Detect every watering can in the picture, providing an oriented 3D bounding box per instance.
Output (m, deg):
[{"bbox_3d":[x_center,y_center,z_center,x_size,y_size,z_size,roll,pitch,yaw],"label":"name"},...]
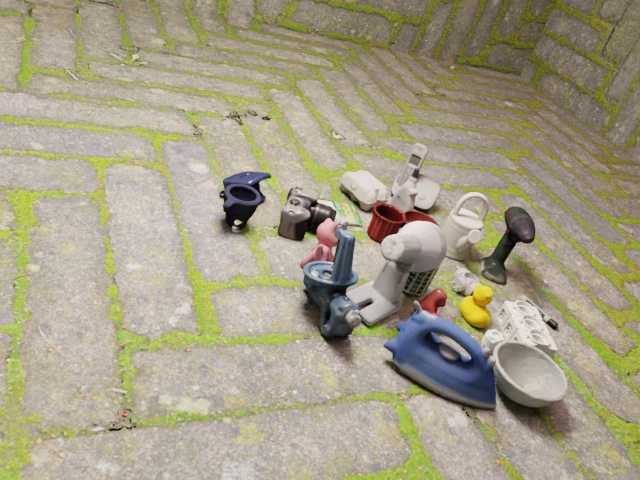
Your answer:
[{"bbox_3d":[0.407,-0.042,1.596,0.101,0.194,0.172,-1,38,-28],"label":"watering can"}]

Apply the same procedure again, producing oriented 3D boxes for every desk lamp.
[{"bbox_3d":[0.175,0.064,1.300,0.117,0.213,0.204,39,37,27],"label":"desk lamp"}]

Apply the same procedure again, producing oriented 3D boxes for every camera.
[{"bbox_3d":[-0.028,-0.070,1.490,0.137,0.101,0.143,19,33,-2],"label":"camera"}]

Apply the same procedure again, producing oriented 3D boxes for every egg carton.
[{"bbox_3d":[0.131,-0.152,1.722,0.107,0.069,0.150,-12,45,-39],"label":"egg carton"}]

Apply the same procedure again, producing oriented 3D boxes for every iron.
[{"bbox_3d":[0.270,0.233,1.173,0.258,0.141,0.119,29,34,13],"label":"iron"}]

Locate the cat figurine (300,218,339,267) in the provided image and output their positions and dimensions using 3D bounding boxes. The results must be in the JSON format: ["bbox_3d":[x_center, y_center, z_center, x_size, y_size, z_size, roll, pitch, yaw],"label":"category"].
[{"bbox_3d":[0.013,0.005,1.387,0.067,0.118,0.128,24,33,7],"label":"cat figurine"}]

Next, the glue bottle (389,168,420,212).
[{"bbox_3d":[0.253,-0.133,1.664,0.037,0.173,0.078,-9,43,-37],"label":"glue bottle"}]

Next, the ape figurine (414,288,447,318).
[{"bbox_3d":[0.265,0.153,1.331,0.076,0.092,0.078,24,33,6],"label":"ape figurine"}]

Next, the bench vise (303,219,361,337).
[{"bbox_3d":[0.050,0.081,1.204,0.122,0.220,0.206,-14,46,-40],"label":"bench vise"}]

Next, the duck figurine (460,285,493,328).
[{"bbox_3d":[0.393,0.156,1.401,0.077,0.086,0.104,13,34,-10],"label":"duck figurine"}]

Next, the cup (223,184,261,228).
[{"bbox_3d":[-0.205,-0.073,1.404,0.091,0.095,0.118,29,34,14],"label":"cup"}]

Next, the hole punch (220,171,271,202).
[{"bbox_3d":[-0.199,-0.150,1.523,0.101,0.091,0.109,32,35,18],"label":"hole punch"}]

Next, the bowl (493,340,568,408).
[{"bbox_3d":[0.435,0.299,1.226,0.167,0.075,0.167,14,33,-9],"label":"bowl"}]

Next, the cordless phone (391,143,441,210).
[{"bbox_3d":[0.315,-0.197,1.779,0.147,0.185,0.094,26,33,9],"label":"cordless phone"}]

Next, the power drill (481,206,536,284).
[{"bbox_3d":[0.518,0.012,1.563,0.075,0.208,0.230,21,33,1],"label":"power drill"}]
